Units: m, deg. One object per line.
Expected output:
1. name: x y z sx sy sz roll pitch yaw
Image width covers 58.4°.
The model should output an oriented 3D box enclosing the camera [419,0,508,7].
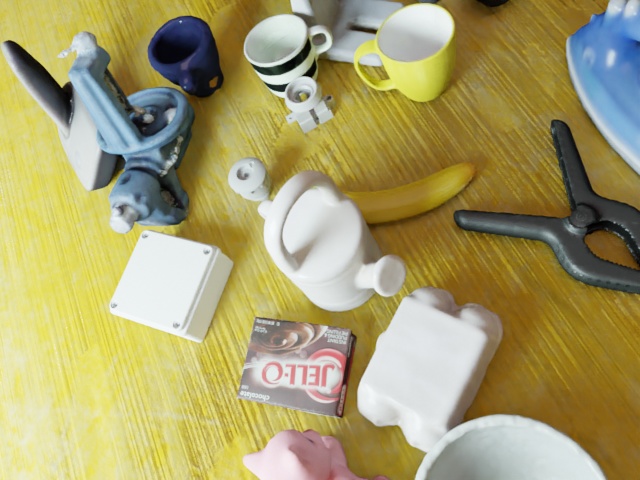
1. camera: 0.183 -0.359 0.717 0.143 0.101 0.136 -26 63 6

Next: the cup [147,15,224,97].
1. cup: -0.168 -0.228 0.774 0.091 0.095 0.117 -19 64 9

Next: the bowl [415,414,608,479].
1. bowl: 0.165 0.239 0.491 0.167 0.075 0.167 -6 67 15

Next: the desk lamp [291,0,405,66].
1. desk lamp: -0.015 -0.333 0.704 0.202 0.214 0.118 15 74 22

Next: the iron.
1. iron: 0.339 -0.166 0.567 0.118 0.142 0.257 -34 63 1

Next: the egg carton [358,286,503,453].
1. egg carton: 0.106 0.122 0.560 0.107 0.069 0.150 23 77 24

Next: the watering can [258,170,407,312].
1. watering can: 0.006 0.000 0.570 0.172 0.194 0.101 7 71 20

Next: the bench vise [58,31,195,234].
1. bench vise: -0.216 -0.123 0.675 0.121 0.220 0.207 -18 64 10

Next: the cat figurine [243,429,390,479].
1. cat figurine: -0.001 0.220 0.525 0.127 0.118 0.067 28 79 25

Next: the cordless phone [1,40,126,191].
1. cordless phone: -0.337 -0.162 0.748 0.094 0.185 0.147 -39 63 -1
